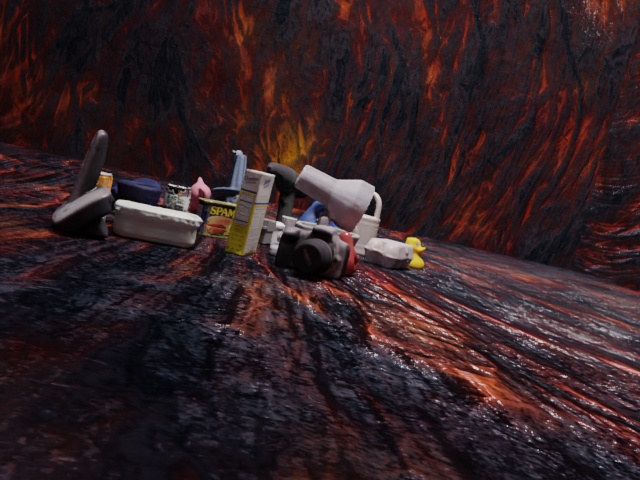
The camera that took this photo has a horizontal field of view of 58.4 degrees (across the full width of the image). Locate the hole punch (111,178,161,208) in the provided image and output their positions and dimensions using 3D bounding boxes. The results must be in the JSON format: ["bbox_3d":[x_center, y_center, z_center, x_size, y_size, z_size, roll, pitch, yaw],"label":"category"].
[{"bbox_3d":[-0.476,-0.118,1.473,0.108,0.091,0.101,17,7,38],"label":"hole punch"}]

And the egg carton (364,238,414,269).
[{"bbox_3d":[0.192,0.038,1.579,0.107,0.069,0.151,16,6,30],"label":"egg carton"}]

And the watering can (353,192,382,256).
[{"bbox_3d":[0.128,-0.055,1.713,0.100,0.194,0.173,14,6,12],"label":"watering can"}]

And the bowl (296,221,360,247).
[{"bbox_3d":[0.013,0.005,1.464,0.167,0.075,0.167,13,6,-1],"label":"bowl"}]

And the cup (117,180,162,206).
[{"bbox_3d":[-0.389,-0.075,1.230,0.091,0.095,0.118,13,6,2],"label":"cup"}]

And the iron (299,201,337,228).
[{"bbox_3d":[0.016,-0.047,1.648,0.119,0.141,0.257,11,6,-22],"label":"iron"}]

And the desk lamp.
[{"bbox_3d":[0.005,-0.052,1.304,0.203,0.213,0.118,12,6,-7],"label":"desk lamp"}]

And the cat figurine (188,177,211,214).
[{"bbox_3d":[-0.354,-0.127,1.708,0.067,0.118,0.128,14,6,5],"label":"cat figurine"}]

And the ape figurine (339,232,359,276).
[{"bbox_3d":[0.050,0.027,1.239,0.078,0.092,0.076,13,6,-3],"label":"ape figurine"}]

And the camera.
[{"bbox_3d":[-0.020,0.018,1.125,0.143,0.101,0.137,14,6,13],"label":"camera"}]

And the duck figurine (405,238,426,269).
[{"bbox_3d":[0.265,0.034,1.700,0.104,0.086,0.078,15,6,22],"label":"duck figurine"}]

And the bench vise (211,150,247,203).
[{"bbox_3d":[-0.223,-0.139,1.609,0.122,0.220,0.206,8,8,-42],"label":"bench vise"}]

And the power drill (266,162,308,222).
[{"bbox_3d":[-0.110,-0.117,1.713,0.075,0.208,0.230,15,6,23],"label":"power drill"}]

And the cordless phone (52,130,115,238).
[{"bbox_3d":[-0.407,-0.104,1.008,0.094,0.185,0.147,10,7,-31],"label":"cordless phone"}]
